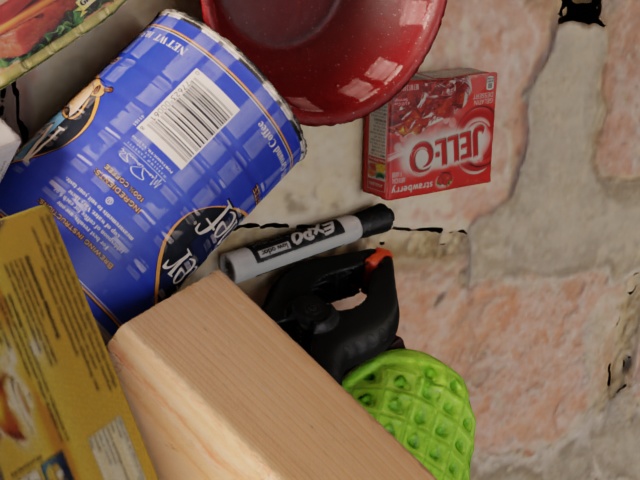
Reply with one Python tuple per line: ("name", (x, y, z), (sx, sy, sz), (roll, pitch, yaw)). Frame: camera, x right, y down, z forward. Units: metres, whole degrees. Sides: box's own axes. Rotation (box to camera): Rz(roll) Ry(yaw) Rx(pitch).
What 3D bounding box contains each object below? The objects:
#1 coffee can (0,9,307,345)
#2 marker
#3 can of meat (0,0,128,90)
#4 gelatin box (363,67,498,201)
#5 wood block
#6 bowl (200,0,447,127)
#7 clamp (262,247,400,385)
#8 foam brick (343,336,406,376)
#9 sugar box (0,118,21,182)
("coffee can", (-0.090, -0.027, 0.517), (0.140, 0.103, 0.102), (-48, 126, -15))
("marker", (-0.004, 0.001, 0.642), (0.120, 0.020, 0.020), (-18, 114, -31))
("can of meat", (-0.143, -0.126, 0.477), (0.102, 0.058, 0.084), (-39, 126, -20))
("gelatin box", (0.070, -0.068, 0.667), (0.089, 0.030, 0.073), (-10, 110, -33))
("wood block", (-0.016, 0.124, 0.484), (0.090, 0.206, 0.090), (-50, 173, 26))
("bowl", (-0.006, -0.145, 0.571), (0.161, 0.055, 0.162), (-12, 111, -33))
("clamp", (-0.017, 0.052, 0.609), (0.171, 0.120, 0.039), (-48, 158, -51))
("foam brick", (0.015, 0.093, 0.664), (0.078, 0.051, 0.053), (-36, 122, -22))
("sugar box", (-0.207, -0.030, 0.394), (0.048, 0.093, 0.176), (-51, 171, 32))
